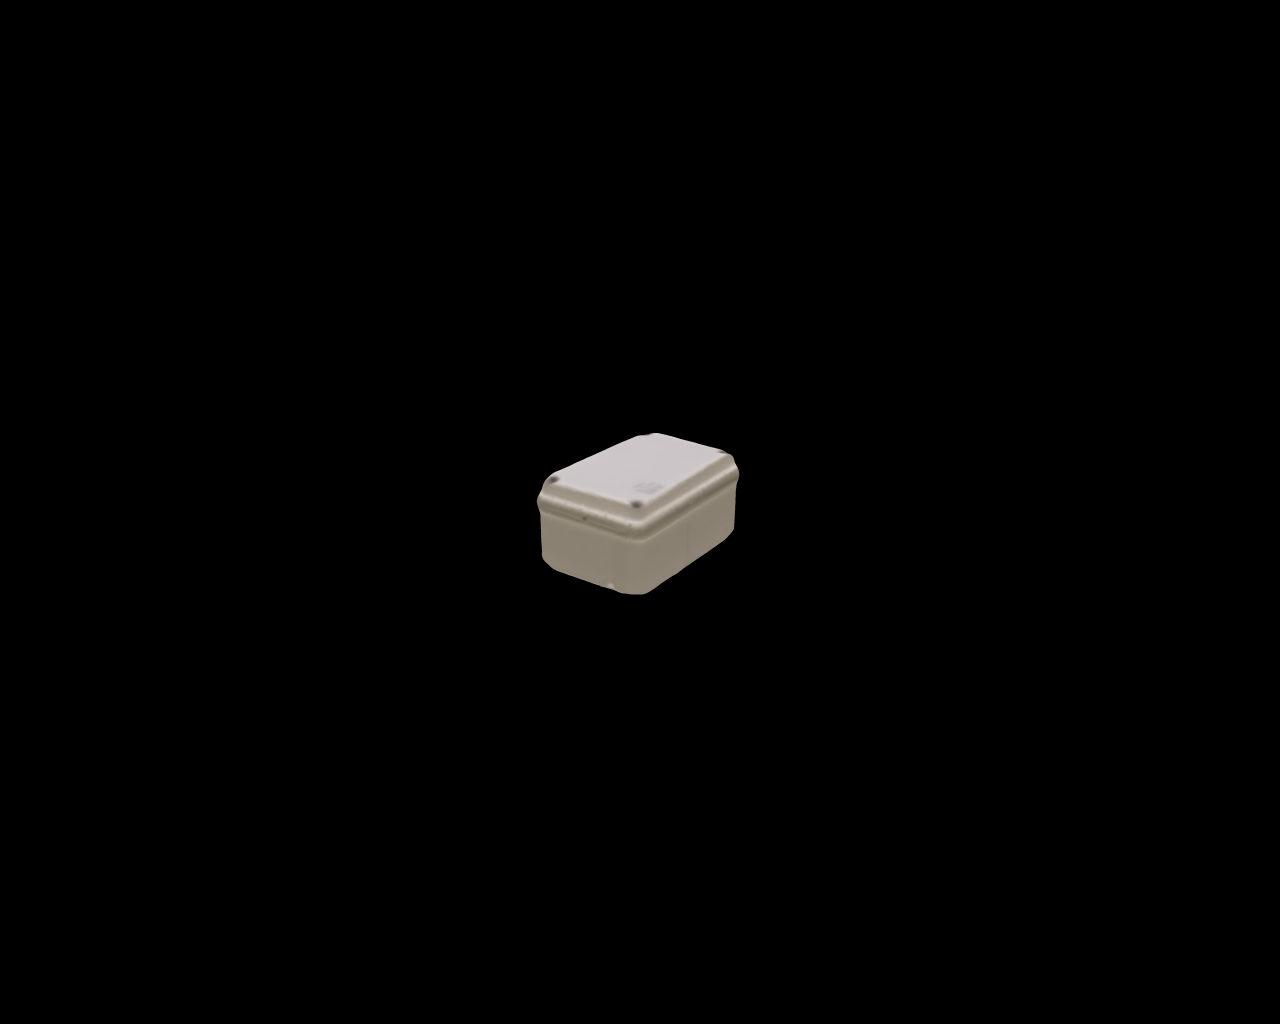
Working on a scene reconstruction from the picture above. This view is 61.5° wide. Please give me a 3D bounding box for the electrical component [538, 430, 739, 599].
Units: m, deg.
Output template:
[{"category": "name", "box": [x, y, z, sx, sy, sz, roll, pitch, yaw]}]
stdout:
[{"category": "electrical component", "box": [0.001, -0.003, 0.650, 0.078, 0.057, 0.113, 17, 29, 32]}]
